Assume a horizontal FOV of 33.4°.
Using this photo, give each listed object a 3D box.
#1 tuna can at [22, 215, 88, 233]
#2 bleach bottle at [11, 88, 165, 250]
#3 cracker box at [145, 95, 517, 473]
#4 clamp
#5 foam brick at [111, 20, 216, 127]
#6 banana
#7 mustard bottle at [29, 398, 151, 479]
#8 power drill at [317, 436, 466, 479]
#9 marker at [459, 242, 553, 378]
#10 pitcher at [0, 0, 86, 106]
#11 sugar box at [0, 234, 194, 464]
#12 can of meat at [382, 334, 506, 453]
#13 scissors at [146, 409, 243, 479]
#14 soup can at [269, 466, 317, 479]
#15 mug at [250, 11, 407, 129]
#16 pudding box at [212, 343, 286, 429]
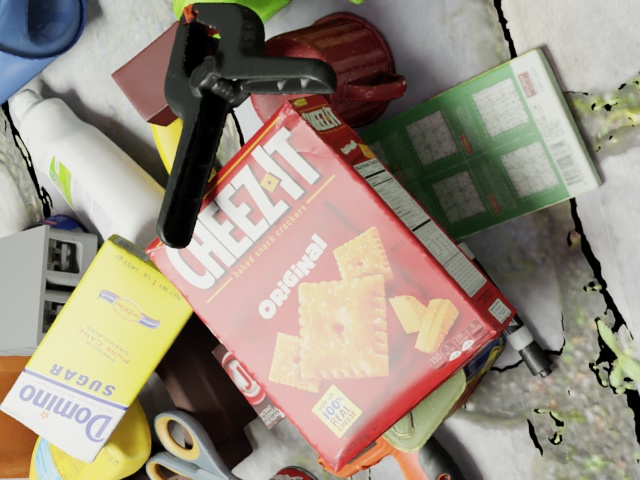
[{"bbox_3d":[-0.268,0.018,1.093,0.086,0.033,0.086,14,115,31],"label":"tuna can"},{"bbox_3d":[-0.205,-0.055,0.989,0.251,0.068,0.103,46,147,19],"label":"bleach bottle"},{"bbox_3d":[0.004,0.030,0.755,0.164,0.072,0.214,-44,84,22],"label":"cracker box"},{"bbox_3d":[-0.062,-0.112,0.744,0.165,0.036,0.210,-39,41,26],"label":"clamp"},{"bbox_3d":[-0.124,-0.139,0.897,0.078,0.051,0.053,-36,84,10],"label":"foam brick"},{"bbox_3d":[-0.103,-0.068,0.943,0.070,0.037,0.198,-39,84,20],"label":"banana"},{"bbox_3d":[-0.230,0.211,1.013,0.192,0.058,0.096,-49,63,38],"label":"mustard bottle"},{"bbox_3d":[0.086,0.234,0.908,0.188,0.057,0.185,49,124,7],"label":"power drill"},{"bbox_3d":[0.139,0.055,0.823,0.020,0.020,0.121,-41,82,39],"label":"marker"},{"bbox_3d":[-0.337,-0.172,0.994,0.243,0.148,0.145,-28,74,46],"label":"pitcher"},{"bbox_3d":[-0.181,0.092,0.893,0.093,0.048,0.176,33,98,-3],"label":"sugar box"},{"bbox_3d":[0.092,0.105,0.834,0.057,0.083,0.102,40,126,16],"label":"can of meat"},{"bbox_3d":[-0.076,0.200,0.928,0.202,0.016,0.096,2,109,34],"label":"scissors"},{"bbox_3d":[-0.046,0.262,0.983,0.069,0.102,0.068,14,115,32],"label":"soup can"},{"bbox_3d":[0.009,-0.120,0.810,0.117,0.081,0.093,16,116,30],"label":"mug"},{"bbox_3d":[-0.035,0.103,0.954,0.090,0.039,0.114,51,129,9],"label":"pudding box"}]
